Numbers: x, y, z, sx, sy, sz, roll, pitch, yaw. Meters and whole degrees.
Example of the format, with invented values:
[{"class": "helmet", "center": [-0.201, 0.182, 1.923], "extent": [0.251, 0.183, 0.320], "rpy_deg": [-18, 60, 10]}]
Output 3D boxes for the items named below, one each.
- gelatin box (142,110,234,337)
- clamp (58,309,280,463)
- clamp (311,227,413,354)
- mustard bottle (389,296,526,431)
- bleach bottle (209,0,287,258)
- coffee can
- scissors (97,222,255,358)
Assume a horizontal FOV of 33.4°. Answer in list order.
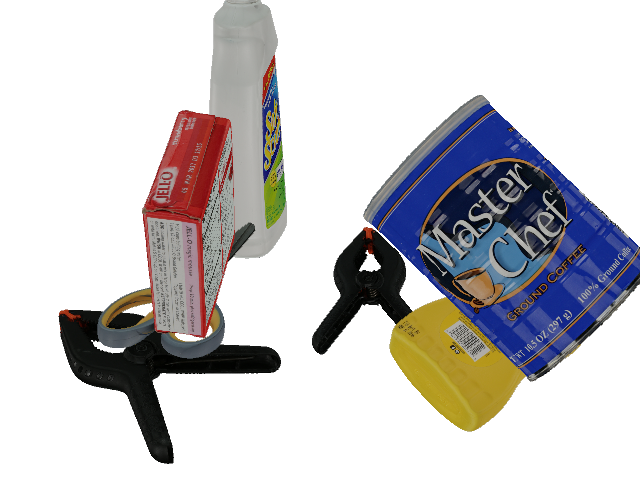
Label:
[{"class": "gelatin box", "center": [-0.064, -0.008, 0.531], "extent": [0.030, 0.073, 0.089], "rpy_deg": [7, -44, 4]}, {"class": "clamp", "center": [-0.152, 0.109, 0.978], "extent": [0.210, 0.036, 0.164], "rpy_deg": [27, 39, 32]}, {"class": "clamp", "center": [0.063, 0.056, 1.146], "extent": [0.120, 0.171, 0.039], "rpy_deg": [7, -40, 7]}, {"class": "mustard bottle", "center": [0.152, 0.057, 0.825], "extent": [0.191, 0.096, 0.058], "rpy_deg": [-33, -28, -23]}, {"class": "bleach bottle", "center": [-0.072, -0.117, 0.995], "extent": [0.068, 0.251, 0.102], "rpy_deg": [6, 27, 14]}, {"class": "coffee can", "center": [0.110, -0.002, 0.635], "extent": [0.102, 0.140, 0.103], "rpy_deg": [-44, -7, -7]}, {"class": "scissors", "center": [-0.078, 0.036, 0.797], "extent": [0.096, 0.016, 0.201], "rpy_deg": [21, 33, 30]}]
